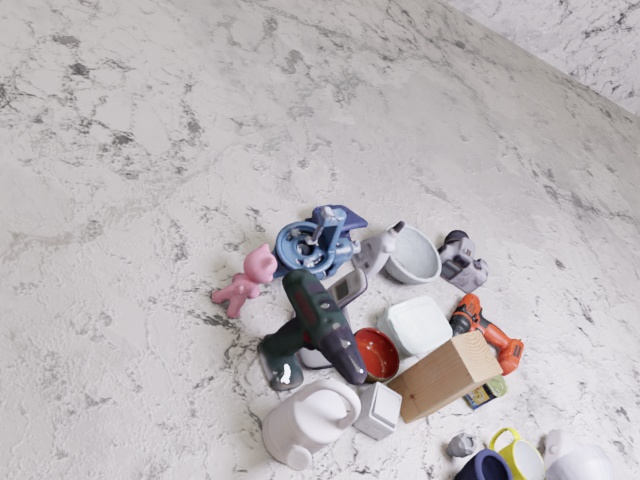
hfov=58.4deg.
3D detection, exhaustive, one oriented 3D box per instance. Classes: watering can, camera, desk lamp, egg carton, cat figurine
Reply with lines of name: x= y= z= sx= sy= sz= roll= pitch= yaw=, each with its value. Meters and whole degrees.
watering can: x=-0.008 y=0.287 z=0.911 sx=0.101 sy=0.193 sz=0.173 roll=22 pitch=45 yaw=-20
camera: x=0.367 y=0.040 z=1.473 sx=0.143 sy=0.100 sz=0.137 roll=34 pitch=42 yaw=-9
desk lamp: x=0.479 y=0.515 z=1.072 sx=0.118 sy=0.213 sz=0.203 roll=12 pitch=49 yaw=-29
egg carton: x=0.529 y=0.488 z=1.241 sx=0.107 sy=0.069 sz=0.150 roll=39 pitch=42 yaw=-3
cat figurine: x=-0.127 y=0.068 z=1.063 sx=0.067 sy=0.117 sz=0.128 roll=41 pitch=41 yaw=0

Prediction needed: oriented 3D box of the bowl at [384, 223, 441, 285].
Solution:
bowl: x=0.202 y=0.045 z=1.363 sx=0.168 sy=0.074 sz=0.167 roll=21 pitch=46 yaw=-22

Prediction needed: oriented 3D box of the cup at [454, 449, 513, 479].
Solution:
cup: x=0.299 y=0.463 z=1.069 sx=0.092 sy=0.094 sz=0.117 roll=24 pitch=44 yaw=-19

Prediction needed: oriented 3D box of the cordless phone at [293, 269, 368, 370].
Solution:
cordless phone: x=0.032 y=0.147 z=1.065 sx=0.094 sy=0.184 sz=0.147 roll=8 pitch=51 yaw=-32

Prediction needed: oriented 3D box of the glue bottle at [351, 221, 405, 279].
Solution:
glue bottle: x=0.134 y=0.013 z=1.265 sx=0.037 sy=0.173 sz=0.078 roll=-2 pitch=57 yaw=-38

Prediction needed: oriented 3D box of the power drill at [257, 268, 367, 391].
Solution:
power drill: x=-0.022 y=0.176 z=0.984 sx=0.076 sy=0.208 sz=0.229 roll=-4 pitch=59 yaw=-39

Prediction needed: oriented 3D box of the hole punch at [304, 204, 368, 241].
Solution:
hole punch: x=0.037 y=-0.042 z=1.299 sx=0.109 sy=0.091 sz=0.101 roll=-12 pitch=64 yaw=-42

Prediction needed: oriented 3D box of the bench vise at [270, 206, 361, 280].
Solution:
bench vise: x=0.004 y=-0.005 z=1.146 sx=0.208 sy=0.219 sz=0.121 roll=-24 pitch=72 yaw=-46
